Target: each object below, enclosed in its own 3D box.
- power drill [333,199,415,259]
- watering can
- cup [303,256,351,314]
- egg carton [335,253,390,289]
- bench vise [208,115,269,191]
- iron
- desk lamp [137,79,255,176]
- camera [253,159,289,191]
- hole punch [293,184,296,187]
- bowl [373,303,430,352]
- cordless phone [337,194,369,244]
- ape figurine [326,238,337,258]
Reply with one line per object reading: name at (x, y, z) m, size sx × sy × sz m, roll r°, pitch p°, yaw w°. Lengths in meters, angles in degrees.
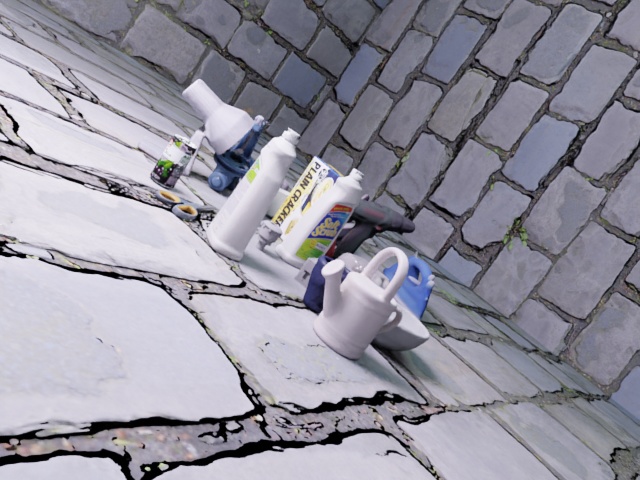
power drill at (0.132, -0.013, 1.623) m, size 0.230 × 0.208 × 0.075 m, roll 30°, pitch 11°, yaw -25°
watering can at (0.076, 0.095, 0.965) m, size 0.174 × 0.194 × 0.100 m, roll 24°, pitch 15°, yaw -48°
cup at (0.010, 0.091, 1.053) m, size 0.091 × 0.095 × 0.118 m, roll 36°, pitch 10°, yaw 9°
egg carton at (0.105, 0.093, 1.434) m, size 0.150 × 0.069 × 0.108 m, roll 41°, pitch 11°, yaw 32°
bench vise at (-0.214, -0.236, 1.502) m, size 0.122 × 0.219 × 0.207 m, roll 31°, pitch 10°, yaw -22°
iron at (0.270, 0.125, 1.618) m, size 0.119 × 0.141 × 0.258 m, roll 31°, pitch 10°, yaw -19°
desk lamp at (-0.292, -0.262, 1.381) m, size 0.204 × 0.213 × 0.117 m, roll 32°, pitch 10°, yaw -18°
camera at (-0.182, -0.204, 1.802) m, size 0.136 × 0.100 × 0.144 m, roll 42°, pitch 12°, yaw 35°
hole punch at (-0.053, -0.113, 1.828) m, size 0.101 × 0.091 × 0.108 m, roll 27°, pitch 13°, yaw -40°
bowl at (0.132, 0.170, 1.143) m, size 0.167 × 0.074 × 0.167 m, roll 34°, pitch 10°, yaw -6°
cordless phone at (0.092, -0.073, 1.840) m, size 0.094 × 0.185 × 0.147 m, roll 34°, pitch 10°, yaw -3°
ape figurine at (0.014, 0.005, 1.483) m, size 0.076 × 0.092 × 0.078 m, roll 39°, pitch 10°, yaw 21°
